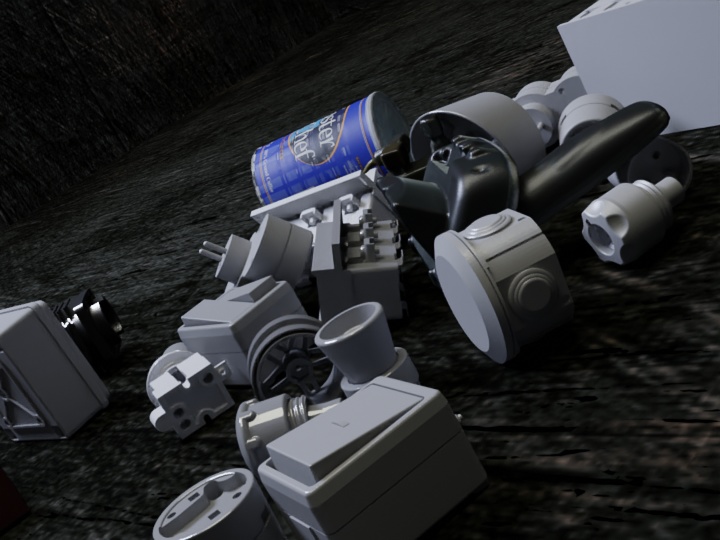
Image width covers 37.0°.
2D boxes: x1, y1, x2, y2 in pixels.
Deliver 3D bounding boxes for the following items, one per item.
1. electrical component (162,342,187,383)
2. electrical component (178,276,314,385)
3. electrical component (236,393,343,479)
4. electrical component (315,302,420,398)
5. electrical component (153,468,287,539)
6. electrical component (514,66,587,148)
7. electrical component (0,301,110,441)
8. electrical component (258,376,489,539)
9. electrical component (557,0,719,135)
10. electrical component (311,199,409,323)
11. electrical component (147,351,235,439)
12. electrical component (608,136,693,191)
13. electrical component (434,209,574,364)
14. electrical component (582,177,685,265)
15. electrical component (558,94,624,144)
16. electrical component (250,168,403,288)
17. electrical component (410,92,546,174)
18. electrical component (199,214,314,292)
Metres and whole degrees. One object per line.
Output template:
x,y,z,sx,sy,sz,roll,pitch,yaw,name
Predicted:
-0.141,0.074,0.853,0.035,0.035,0.061,-30,14,-6,electrical component
-0.081,0.044,0.793,0.062,0.061,0.096,-40,20,-34,electrical component
-0.037,0.090,0.612,0.062,0.048,0.048,-19,17,7,electrical component
0.005,0.053,0.633,0.045,0.055,0.045,-26,16,8,electrical component
-0.065,0.132,0.523,0.055,0.047,0.055,-26,16,8,electrical component
0.155,-0.131,0.951,0.138,0.052,0.073,-19,18,29,electrical component
-0.284,0.088,0.915,0.109,0.108,0.056,-11,26,46,electrical component
0.009,0.089,0.506,0.096,0.061,0.062,-35,17,-22,electrical component
0.252,-0.166,0.801,0.060,0.105,0.186,-38,18,-28,electrical component
0.000,0.000,0.786,0.063,0.078,0.121,-6,18,1,electrical component
-0.125,0.086,0.772,0.066,0.048,0.055,-34,24,-15,electrical component
0.190,-0.073,0.731,0.043,0.043,0.081,-28,16,2,electrical component
0.079,0.008,0.607,0.051,0.080,0.080,-26,16,-9,electrical component
0.168,-0.034,0.649,0.062,0.043,0.043,-33,16,-18,electrical component
0.178,-0.100,0.817,0.055,0.055,0.047,-22,21,22,electrical component
-0.025,-0.033,0.921,0.121,0.079,0.063,-17,49,35,electrical component
0.094,-0.089,0.844,0.064,0.099,0.099,-32,15,-33,electrical component
-0.092,-0.005,0.859,0.138,0.074,0.052,135,154,-64,electrical component
